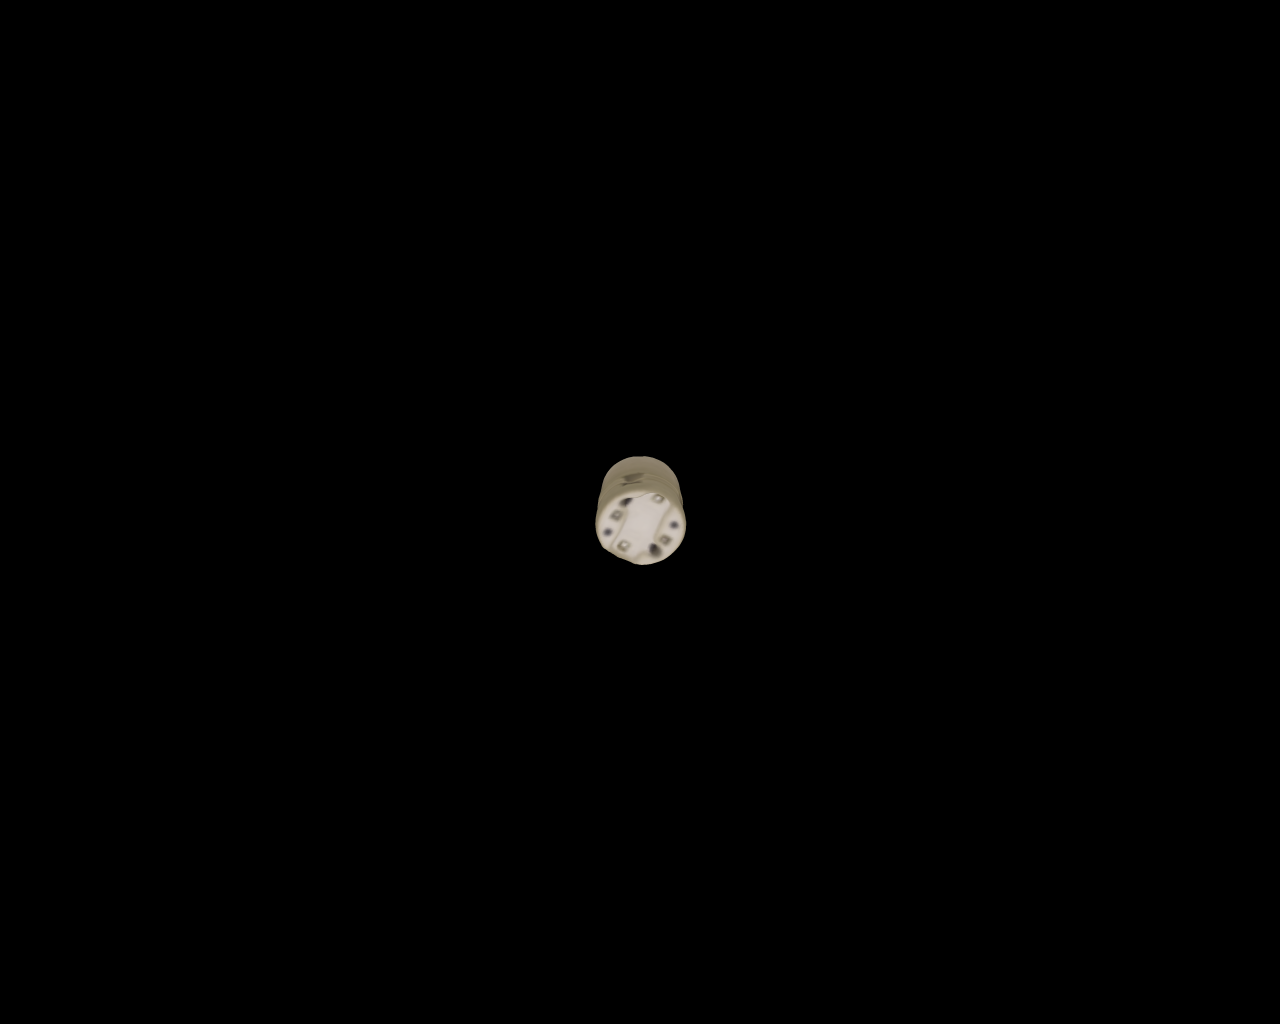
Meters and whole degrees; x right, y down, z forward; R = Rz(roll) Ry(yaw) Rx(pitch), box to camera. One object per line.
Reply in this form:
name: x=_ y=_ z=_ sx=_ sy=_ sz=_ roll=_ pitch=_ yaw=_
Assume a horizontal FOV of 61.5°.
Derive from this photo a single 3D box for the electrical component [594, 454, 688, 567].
electrical component: x=0.001 y=-0.003 z=0.650 sx=0.055 sy=0.055 sz=0.047 roll=0 pitch=33 yaw=0
